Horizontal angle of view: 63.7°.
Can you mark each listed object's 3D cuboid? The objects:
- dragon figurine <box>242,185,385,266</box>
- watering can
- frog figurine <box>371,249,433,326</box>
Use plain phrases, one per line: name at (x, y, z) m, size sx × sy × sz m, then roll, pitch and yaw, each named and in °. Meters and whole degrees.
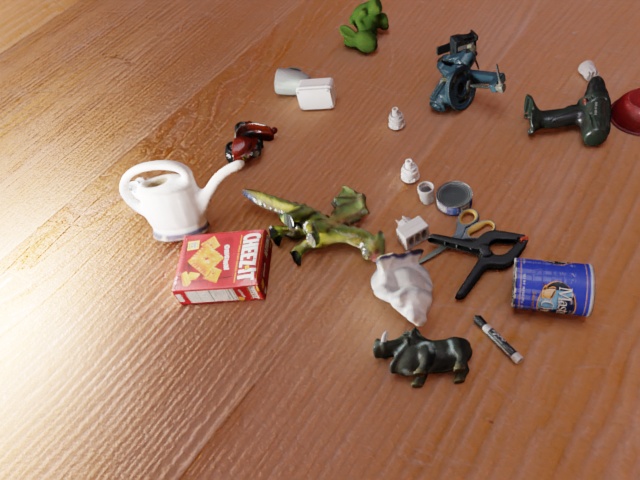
dragon figurine at (0.004, -0.064, 1.282) m, size 0.245 × 0.119 × 0.417 m, roll -24°, pitch 50°, yaw -28°
watering can at (-0.337, -0.103, 1.307) m, size 0.347 × 0.219 × 0.106 m, roll -3°, pitch 34°, yaw 12°
frog figurine at (0.180, 0.110, 1.066) m, size 0.137 × 0.120 × 0.163 m, roll 7°, pitch 54°, yaw -37°
